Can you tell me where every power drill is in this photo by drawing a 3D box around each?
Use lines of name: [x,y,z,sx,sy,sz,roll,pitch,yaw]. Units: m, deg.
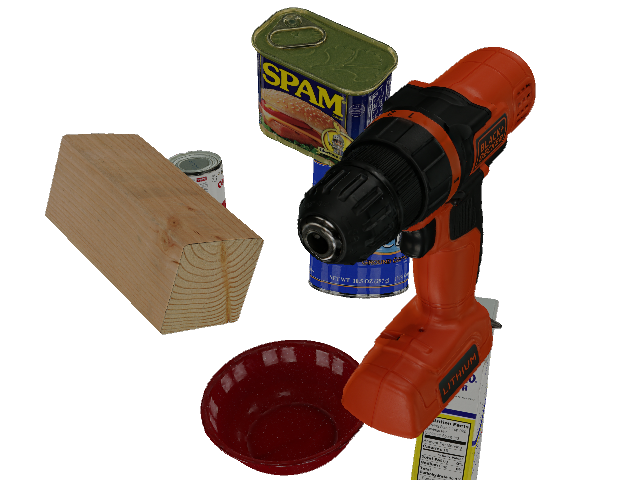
power drill: [0.050,0.011,0.553,0.057,0.188,0.184,24,43,27]

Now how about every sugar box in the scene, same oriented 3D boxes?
sugar box: [0.090,0.135,0.745,0.048,0.176,0.093,6,23,12]

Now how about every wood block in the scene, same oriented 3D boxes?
wood block: [-0.157,-0.013,0.978,0.090,0.091,0.206,-6,34,-44]

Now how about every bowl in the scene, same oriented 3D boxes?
bowl: [-0.030,0.168,1.011,0.162,0.055,0.162,-5,37,4]

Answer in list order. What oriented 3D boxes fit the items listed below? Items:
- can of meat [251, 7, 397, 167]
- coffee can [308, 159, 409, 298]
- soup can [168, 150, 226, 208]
can of meat: [0.001,-0.106,0.767,0.102,0.084,0.057,28,54,20]
coffee can: [0.041,-0.024,1.065,0.103,0.140,0.103,2,14,-1]
soup can: [-0.147,-0.048,1.274,0.068,0.102,0.068,-2,28,1]
